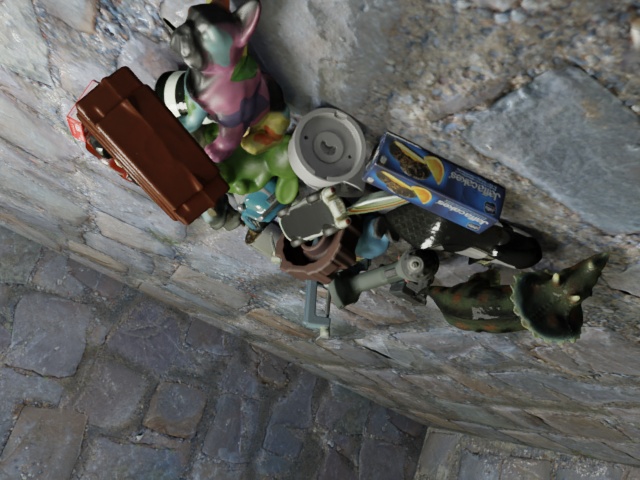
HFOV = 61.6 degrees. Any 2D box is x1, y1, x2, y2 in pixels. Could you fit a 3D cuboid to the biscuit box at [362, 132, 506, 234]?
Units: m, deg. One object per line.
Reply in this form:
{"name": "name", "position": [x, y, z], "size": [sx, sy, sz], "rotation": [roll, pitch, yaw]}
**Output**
{"name": "biscuit box", "position": [0.169, -0.081, 0.790], "size": [0.203, 0.059, 0.063], "rotation": [24, 158, -5]}

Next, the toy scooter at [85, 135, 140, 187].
{"name": "toy scooter", "position": [-0.420, -0.182, 1.099], "size": [0.135, 0.075, 0.183], "rotation": [33, 176, 28]}

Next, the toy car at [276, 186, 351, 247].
{"name": "toy car", "position": [-0.013, -0.038, 0.897], "size": [0.202, 0.056, 0.073], "rotation": [-18, 100, 60]}

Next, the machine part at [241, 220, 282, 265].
{"name": "machine part", "position": [-0.088, 0.019, 1.257], "size": [0.243, 0.079, 0.079], "rotation": [33, 156, -27]}

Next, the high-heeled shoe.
{"name": "high-heeled shoe", "position": [0.244, -0.012, 0.908], "size": [0.249, 0.086, 0.145], "rotation": [25, -165, 40]}

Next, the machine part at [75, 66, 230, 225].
{"name": "machine part", "position": [-0.224, -0.118, 0.713], "size": [0.201, 0.087, 0.201], "rotation": [53, 168, -22]}

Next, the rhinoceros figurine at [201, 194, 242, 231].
{"name": "rhinoceros figurine", "position": [-0.236, -0.087, 1.109], "size": [0.073, 0.112, 0.190], "rotation": [-24, 123, 25]}

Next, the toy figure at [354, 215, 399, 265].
{"name": "toy figure", "position": [0.081, -0.002, 1.041], "size": [0.082, 0.089, 0.180], "rotation": [42, 146, -13]}

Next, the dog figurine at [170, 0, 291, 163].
{"name": "dog figurine", "position": [-0.103, -0.214, 0.679], "size": [0.109, 0.191, 0.219], "rotation": [48, 139, 24]}

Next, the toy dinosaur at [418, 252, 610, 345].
{"name": "toy dinosaur", "position": [0.299, 0.112, 0.939], "size": [0.405, 0.131, 0.192], "rotation": [-12, 172, 43]}

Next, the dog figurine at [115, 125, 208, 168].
{"name": "dog figurine", "position": [-0.233, -0.140, 0.902], "size": [0.121, 0.172, 0.190], "rotation": [14, 153, 50]}

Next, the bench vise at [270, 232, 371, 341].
{"name": "bench vise", "position": [-0.004, 0.088, 1.146], "size": [0.224, 0.240, 0.128], "rotation": [6, 155, -3]}

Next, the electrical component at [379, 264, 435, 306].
{"name": "electrical component", "position": [0.184, 0.087, 1.164], "size": [0.119, 0.075, 0.048], "rotation": [34, 157, -21]}

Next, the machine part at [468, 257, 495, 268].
{"name": "machine part", "position": [0.259, 0.013, 0.963], "size": [0.139, 0.039, 0.084], "rotation": [21, 167, -2]}

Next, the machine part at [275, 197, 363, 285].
{"name": "machine part", "position": [-0.002, -0.003, 0.999], "size": [0.180, 0.179, 0.056], "rotation": [2, 156, 42]}

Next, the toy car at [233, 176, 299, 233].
{"name": "toy car", "position": [-0.115, -0.082, 1.031], "size": [0.103, 0.109, 0.161], "rotation": [48, 167, -5]}

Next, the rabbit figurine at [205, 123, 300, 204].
{"name": "rabbit figurine", "position": [-0.088, -0.119, 0.875], "size": [0.170, 0.121, 0.159], "rotation": [-2, 154, 29]}

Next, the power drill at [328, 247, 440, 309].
{"name": "power drill", "position": [0.120, 0.062, 0.995], "size": [0.207, 0.086, 0.232], "rotation": [-26, 172, 21]}
